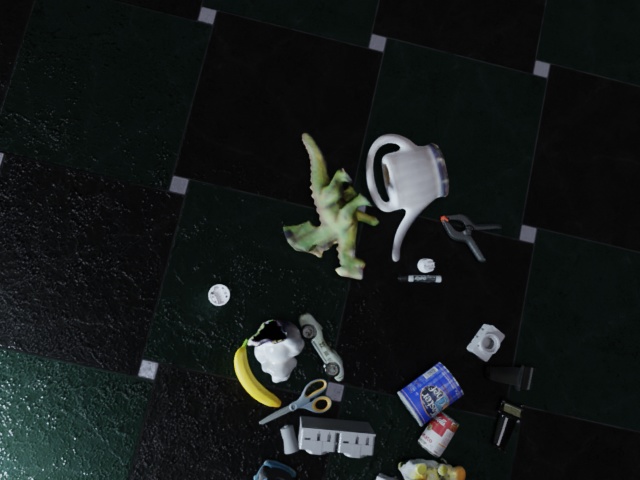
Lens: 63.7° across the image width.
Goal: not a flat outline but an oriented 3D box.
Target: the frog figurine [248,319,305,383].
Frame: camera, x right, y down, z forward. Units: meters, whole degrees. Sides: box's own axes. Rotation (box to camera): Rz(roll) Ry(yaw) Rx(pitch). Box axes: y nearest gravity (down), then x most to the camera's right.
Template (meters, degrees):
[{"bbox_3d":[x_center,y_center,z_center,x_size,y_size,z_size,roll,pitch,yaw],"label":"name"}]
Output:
[{"bbox_3d":[-0.103,0.291,1.357,0.137,0.125,0.156,-21,122,6],"label":"frog figurine"}]

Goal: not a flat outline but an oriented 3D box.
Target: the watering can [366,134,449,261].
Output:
[{"bbox_3d":[0.252,-0.130,1.425,0.224,0.104,0.345,-15,98,-4],"label":"watering can"}]

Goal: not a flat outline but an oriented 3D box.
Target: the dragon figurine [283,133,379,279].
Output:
[{"bbox_3d":[0.004,-0.071,1.402,0.242,0.121,0.413,-40,80,1],"label":"dragon figurine"}]
